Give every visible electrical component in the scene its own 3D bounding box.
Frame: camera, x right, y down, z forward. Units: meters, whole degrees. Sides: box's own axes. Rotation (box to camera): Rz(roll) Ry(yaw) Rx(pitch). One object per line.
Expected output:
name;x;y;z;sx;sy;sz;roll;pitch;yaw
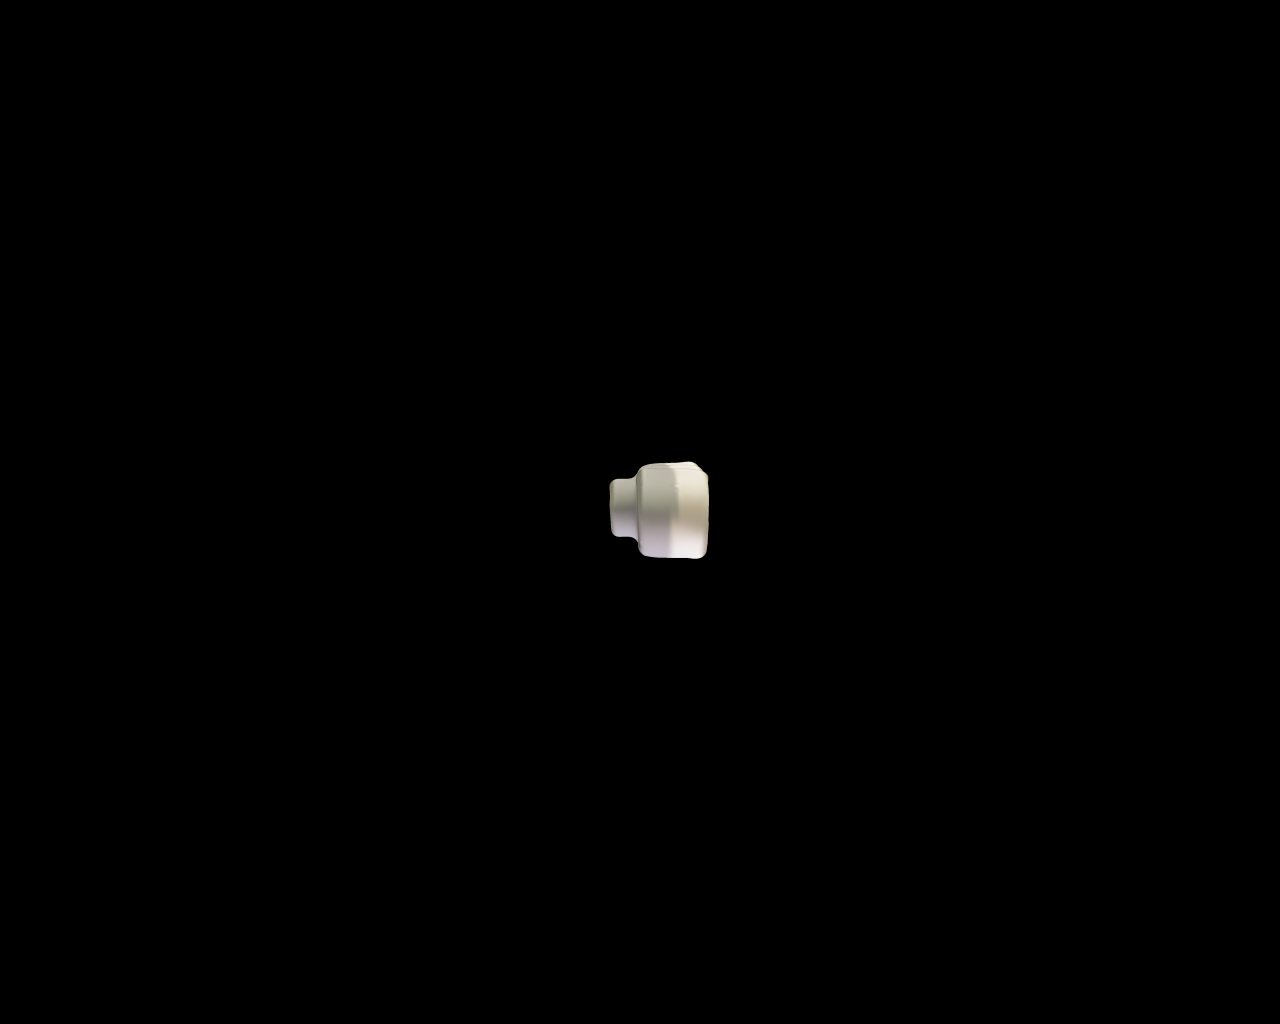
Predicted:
electrical component;0.001;-0.003;0.650;0.074;0.052;0.138;0;5;0
